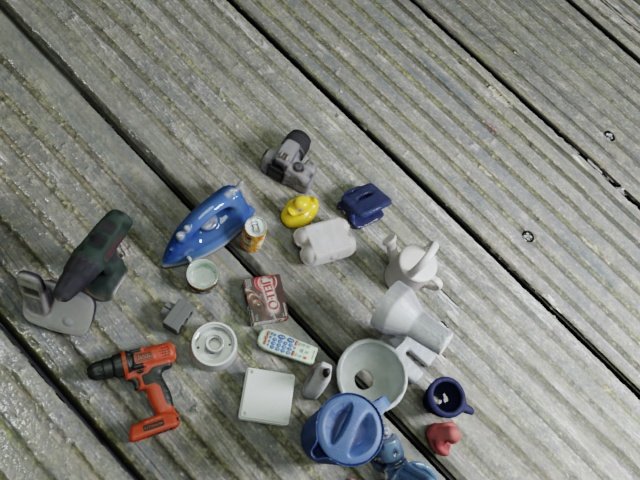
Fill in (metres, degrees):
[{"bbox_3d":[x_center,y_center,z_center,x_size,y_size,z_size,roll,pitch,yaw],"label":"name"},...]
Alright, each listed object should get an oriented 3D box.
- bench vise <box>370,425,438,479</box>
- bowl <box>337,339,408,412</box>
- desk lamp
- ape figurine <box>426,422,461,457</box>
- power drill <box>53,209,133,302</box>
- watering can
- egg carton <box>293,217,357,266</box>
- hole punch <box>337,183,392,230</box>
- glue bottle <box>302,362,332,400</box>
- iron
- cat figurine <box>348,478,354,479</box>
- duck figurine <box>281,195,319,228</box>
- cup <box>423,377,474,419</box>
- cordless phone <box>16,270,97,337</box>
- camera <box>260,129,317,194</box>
[{"bbox_3d":[0.173,0.489,1.175,0.122,0.219,0.207,-40,81,-24],"label":"bench vise"},{"bbox_3d":[0.112,0.316,1.313,0.167,0.074,0.167,5,67,-11],"label":"bowl"},{"bbox_3d":[0.202,0.209,1.303,0.203,0.213,0.118,40,65,5],"label":"desk lamp"},{"bbox_3d":[0.286,0.443,1.292,0.076,0.092,0.078,43,65,7],"label":"ape figurine"},{"bbox_3d":[-0.469,0.055,1.210,0.075,0.208,0.230,24,64,-2],"label":"power drill"},{"bbox_3d":[0.224,0.057,1.382,0.173,0.194,0.101,19,65,-5],"label":"watering can"},{"bbox_3d":[0.013,0.005,1.423,0.150,0.069,0.107,-17,73,-19],"label":"egg carton"},{"bbox_3d":[0.114,-0.096,1.477,0.109,0.091,0.101,-27,76,-22],"label":"hole punch"},{"bbox_3d":[0.001,0.298,1.240,0.037,0.173,0.078,23,64,-3],"label":"glue bottle"},{"bbox_3d":[-0.269,-0.040,1.334,0.118,0.141,0.259,44,65,7],"label":"iron"},{"bbox_3d":[0.079,0.560,1.180,0.067,0.117,0.127,-18,73,-19],"label":"cat figurine"},{"bbox_3d":[-0.046,-0.083,1.436,0.105,0.086,0.077,-32,78,-23],"label":"duck figurine"},{"bbox_3d":[0.288,0.374,1.320,0.118,0.095,0.092,28,64,-1],"label":"cup"},{"bbox_3d":[-0.543,0.124,1.176,0.147,0.185,0.094,16,65,-6],"label":"cordless phone"},{"bbox_3d":[-0.062,-0.216,1.480,0.143,0.100,0.137,29,64,0],"label":"camera"}]
